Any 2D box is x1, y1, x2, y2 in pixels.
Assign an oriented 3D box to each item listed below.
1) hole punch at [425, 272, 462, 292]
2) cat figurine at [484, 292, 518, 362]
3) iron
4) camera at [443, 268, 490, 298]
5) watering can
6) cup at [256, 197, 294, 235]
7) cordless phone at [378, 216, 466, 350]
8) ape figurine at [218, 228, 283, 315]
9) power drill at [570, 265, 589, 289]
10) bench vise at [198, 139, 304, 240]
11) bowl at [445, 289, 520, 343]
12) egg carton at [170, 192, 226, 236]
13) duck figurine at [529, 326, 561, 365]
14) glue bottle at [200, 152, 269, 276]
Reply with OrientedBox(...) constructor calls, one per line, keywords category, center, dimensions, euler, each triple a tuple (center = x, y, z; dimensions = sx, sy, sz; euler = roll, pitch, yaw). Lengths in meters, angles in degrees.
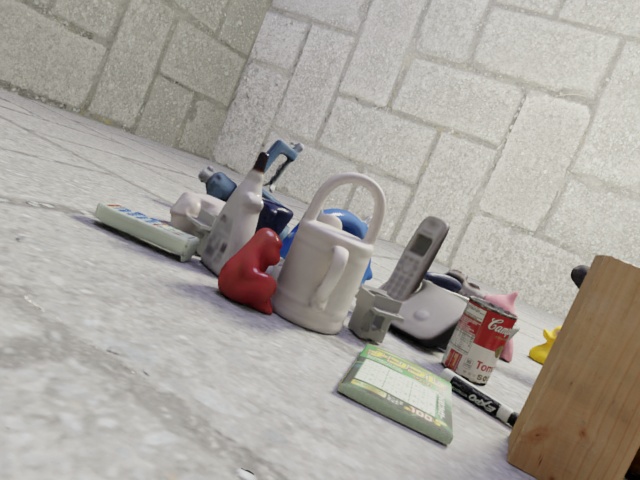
OrientedBox(category="hole punch", center=(0.212, 0.099, 1.155), dimensions=(0.109, 0.091, 0.100), euler=(19, 7, -31))
OrientedBox(category="cat figurine", center=(0.331, 0.146, 1.053), dimensions=(0.067, 0.118, 0.128), euler=(23, 6, -1))
OrientedBox(category="iron", center=(0.009, 0.004, 0.996), dimensions=(0.118, 0.141, 0.259), euler=(27, 7, 33))
OrientedBox(category="camera", center=(0.318, 0.122, 1.310), dimensions=(0.143, 0.101, 0.137), euler=(25, 6, 17))
OrientedBox(category="watering can", center=(0.013, 0.007, 0.717), dimensions=(0.101, 0.194, 0.172), euler=(19, 7, -31))
OrientedBox(category="cup", center=(-0.104, -0.025, 1.051), dimensions=(0.092, 0.095, 0.117), euler=(21, 6, -13))
OrientedBox(category="cordless phone", center=(0.167, 0.060, 0.868), dimensions=(0.094, 0.185, 0.147), euler=(17, 8, -46))
OrientedBox(category="ape figurine", center=(-0.074, 0.030, 0.677), dimensions=(0.076, 0.092, 0.078), euler=(23, 6, -2))
OrientedBox(category="power drill", center=(0.495, 0.173, 0.991), dimensions=(0.230, 0.208, 0.075), euler=(21, 6, -14))
OrientedBox(category="bench vise", center=(-0.130, -0.116, 1.162), dimensions=(0.208, 0.220, 0.121), euler=(20, 7, -29))
OrientedBox(category="bowl", center=(0.245, 0.142, 0.969), dimensions=(0.167, 0.075, 0.167), euler=(23, 6, -2))
OrientedBox(category="egg carton", center=(-0.179, -0.031, 0.941), dimensions=(0.107, 0.069, 0.150), euler=(23, 6, 6))
OrientedBox(category="duck figurine", center=(0.484, 0.218, 1.150), dimensions=(0.104, 0.086, 0.077), euler=(23, 6, 6))
OrientedBox(category="glue bottle", center=(-0.105, -0.037, 0.767), dimensions=(0.037, 0.173, 0.077), euler=(18, 7, -37))
